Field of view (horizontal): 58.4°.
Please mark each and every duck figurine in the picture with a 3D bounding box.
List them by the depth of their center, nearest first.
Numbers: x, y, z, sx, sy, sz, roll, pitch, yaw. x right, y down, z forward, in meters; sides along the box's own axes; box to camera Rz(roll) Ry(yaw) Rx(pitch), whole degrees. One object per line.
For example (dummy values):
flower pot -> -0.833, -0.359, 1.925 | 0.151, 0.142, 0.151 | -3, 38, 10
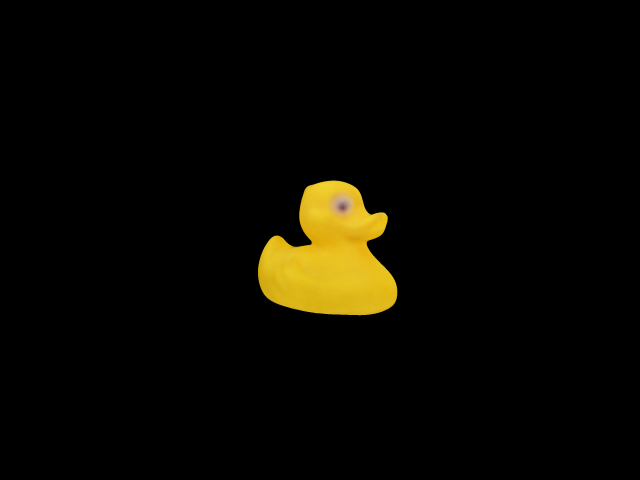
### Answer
duck figurine -> 0.004, 0.001, 0.400 | 0.104, 0.086, 0.078 | 6, 10, 32
